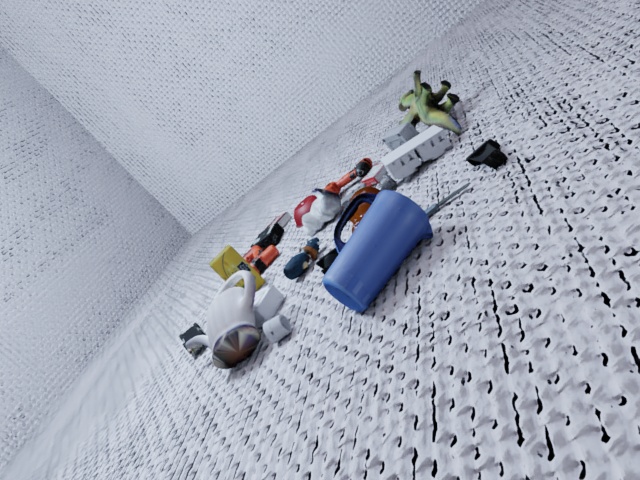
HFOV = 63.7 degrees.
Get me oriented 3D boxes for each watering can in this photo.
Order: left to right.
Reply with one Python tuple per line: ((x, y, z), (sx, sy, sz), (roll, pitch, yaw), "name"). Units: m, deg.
((-0.255, 0.239, 1.344), (0.342, 0.103, 0.229), (-53, 37, 25), "watering can")

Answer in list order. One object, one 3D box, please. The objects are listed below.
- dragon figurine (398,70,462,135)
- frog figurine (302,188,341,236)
((0.333, -0.389, 1.668), (0.420, 0.122, 0.237), (-96, 23, -44), "dragon figurine")
((0.005, -0.087, 1.721), (0.138, 0.122, 0.159), (9, 89, 62), "frog figurine")
